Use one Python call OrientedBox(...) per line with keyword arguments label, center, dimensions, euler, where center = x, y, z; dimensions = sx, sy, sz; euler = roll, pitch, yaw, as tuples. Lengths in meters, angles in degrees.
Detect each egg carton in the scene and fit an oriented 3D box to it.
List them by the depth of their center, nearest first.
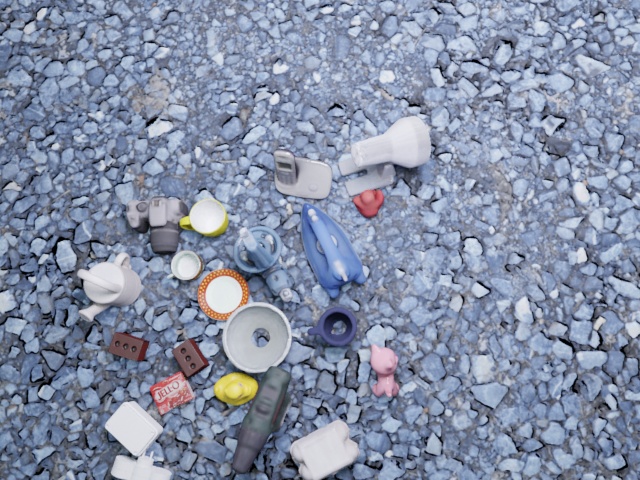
OrientedBox(label="egg carton", center=(0.012, 0.495, 1.336), dimensions=(0.150, 0.069, 0.107), euler=(-28, 80, -2))

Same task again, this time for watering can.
OrientedBox(label="watering can", center=(-0.509, 0.111, 1.365), dimensions=(0.101, 0.194, 0.173), euler=(4, 80, 4))

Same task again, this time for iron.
OrientedBox(label="iron", center=(0.013, 0.005, 1.387), dimensions=(0.118, 0.141, 0.258), euler=(-27, 80, -2))

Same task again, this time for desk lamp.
OrientedBox(label="desk lamp", center=(0.152, -0.199, 1.381), dimensions=(0.203, 0.213, 0.118), euler=(-19, 79, -1))

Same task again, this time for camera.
OrientedBox(label="camera", center=(-0.409, -0.035, 1.434), dimensions=(0.143, 0.101, 0.137), euler=(-4, 80, 2))

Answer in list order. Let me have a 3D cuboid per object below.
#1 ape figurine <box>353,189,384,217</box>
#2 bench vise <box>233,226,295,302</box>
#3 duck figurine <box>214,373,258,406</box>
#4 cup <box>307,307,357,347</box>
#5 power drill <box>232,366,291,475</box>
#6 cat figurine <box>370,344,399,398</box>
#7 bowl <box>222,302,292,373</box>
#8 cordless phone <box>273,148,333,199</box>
OrientedBox(label="ape figurine", center=(0.121, -0.099, 1.426), dimensions=(0.077, 0.092, 0.076), euler=(5, 80, 4))
OrientedBox(label="bench vise", center=(-0.122, 0.041, 1.347), dimensions=(0.207, 0.220, 0.121), euler=(39, 84, 9))
OrientedBox(label="duck figurine", center=(-0.205, 0.357, 1.362), dimensions=(0.104, 0.086, 0.077), euler=(-1, 80, 3))
OrientedBox(label="cup", center=(0.030, 0.212, 1.373), dimensions=(0.117, 0.095, 0.092), euler=(-12, 79, 1))
OrientedBox(label="power drill", center=(-0.124, 0.397, 1.289), dimensions=(0.075, 0.208, 0.230), euler=(19, 81, 6))
OrientedBox(label="cat figurine", center=(0.152, 0.306, 1.339), dimensions=(0.067, 0.118, 0.128), euler=(-7, 79, 2))
OrientedBox(label="bowl", center=(-0.147, 0.236, 1.387), dimensions=(0.167, 0.075, 0.167), euler=(0, 80, 3))
OrientedBox(label="cordless phone", center=(-0.044, -0.169, 1.399), dimensions=(0.147, 0.185, 0.094), euler=(6, 80, 4))
